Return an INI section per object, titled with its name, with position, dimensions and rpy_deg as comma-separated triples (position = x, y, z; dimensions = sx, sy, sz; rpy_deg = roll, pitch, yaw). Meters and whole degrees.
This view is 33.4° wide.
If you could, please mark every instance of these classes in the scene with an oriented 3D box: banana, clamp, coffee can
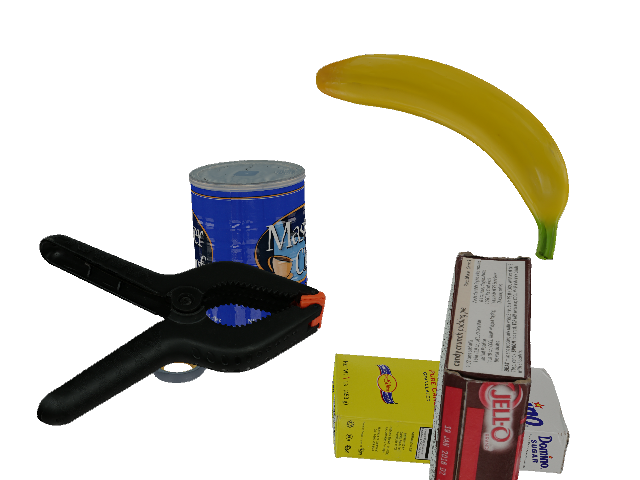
[banana]
position = 0.087, -0.073, 0.679
dimensions = 0.198, 0.069, 0.037
rpy_deg = 39, -3, 18
[clamp]
position = -0.103, 0.048, 0.762
dimensions = 0.209, 0.164, 0.036
rpy_deg = -7, -43, -16
[coffee can]
position = -0.063, 0.006, 0.958
dimensions = 0.103, 0.140, 0.103
rpy_deg = -1, 16, 0

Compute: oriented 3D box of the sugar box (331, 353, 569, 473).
[sugar box]
position = 0.098, 0.133, 0.837
dimensions = 0.176, 0.048, 0.093
rpy_deg = 2, 26, -1

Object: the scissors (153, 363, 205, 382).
[scissors]
position = -0.108, 0.129, 1.190
dimensions = 0.201, 0.016, 0.096
rpy_deg = 3, 26, -15

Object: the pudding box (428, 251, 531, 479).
[pudding box]
position = 0.071, 0.068, 0.470
dimensions = 0.039, 0.090, 0.113
rpy_deg = 6, 26, 6
